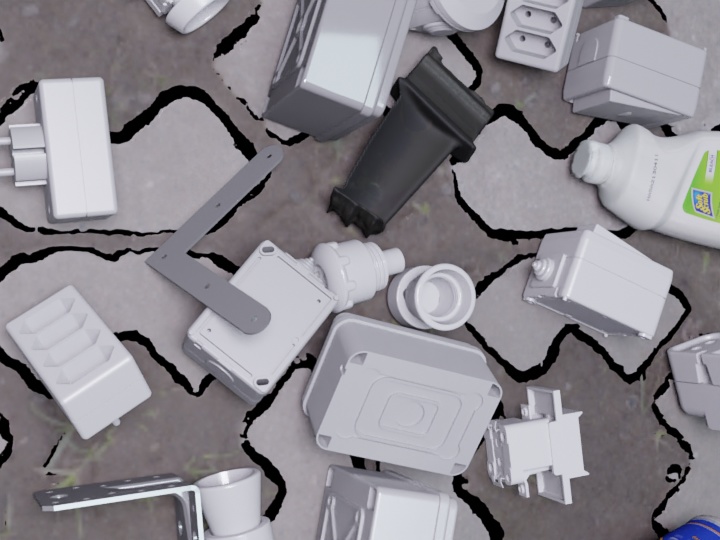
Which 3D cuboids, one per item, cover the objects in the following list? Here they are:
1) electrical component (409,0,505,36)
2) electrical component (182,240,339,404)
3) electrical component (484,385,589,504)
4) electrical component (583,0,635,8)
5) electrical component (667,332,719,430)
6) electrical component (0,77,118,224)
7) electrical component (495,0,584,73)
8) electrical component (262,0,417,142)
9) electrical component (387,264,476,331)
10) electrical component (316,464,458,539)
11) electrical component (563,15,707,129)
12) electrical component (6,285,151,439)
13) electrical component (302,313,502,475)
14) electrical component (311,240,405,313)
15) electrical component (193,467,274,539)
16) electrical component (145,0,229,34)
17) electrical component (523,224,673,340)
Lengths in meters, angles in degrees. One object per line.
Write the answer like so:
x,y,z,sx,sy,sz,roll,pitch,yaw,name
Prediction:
0.060,-0.201,0.740,0.080,0.051,0.080,2,87,-44,electrical component
-0.061,0.031,0.692,0.062,0.061,0.096,39,69,-1,electrical component
0.124,0.126,0.771,0.064,0.042,0.081,-6,90,-19,electrical component
0.206,-0.246,0.810,0.076,0.047,0.083,-8,91,-21,electrical component
0.281,0.083,0.803,0.054,0.095,0.059,-17,94,-20,electrical component
-0.193,-0.070,0.654,0.076,0.047,0.083,-6,91,-21,electrical component
0.137,-0.193,0.775,0.047,0.076,0.083,18,114,16,electrical component
-0.013,-0.147,0.692,0.056,0.109,0.108,19,82,-17,electrical component
0.048,0.019,0.738,0.045,0.055,0.045,1,88,-21,electrical component
0.010,0.187,0.691,0.056,0.109,0.108,12,84,-17,electrical component
0.209,-0.139,0.800,0.096,0.062,0.061,15,83,-20,electrical component
-0.164,0.066,0.652,0.047,0.083,0.075,-34,138,-18,electrical component
0.026,0.081,0.714,0.113,0.057,0.078,15,111,-20,electrical component
0.000,0.000,0.727,0.062,0.048,0.048,-15,94,-27,electrical component
-0.081,0.160,0.691,0.045,0.045,0.055,-12,93,-21,electrical component
-0.116,-0.186,0.689,0.066,0.048,0.055,-40,94,-18,electrical component
0.168,0.005,0.780,0.096,0.062,0.061,24,81,-18,electrical component
